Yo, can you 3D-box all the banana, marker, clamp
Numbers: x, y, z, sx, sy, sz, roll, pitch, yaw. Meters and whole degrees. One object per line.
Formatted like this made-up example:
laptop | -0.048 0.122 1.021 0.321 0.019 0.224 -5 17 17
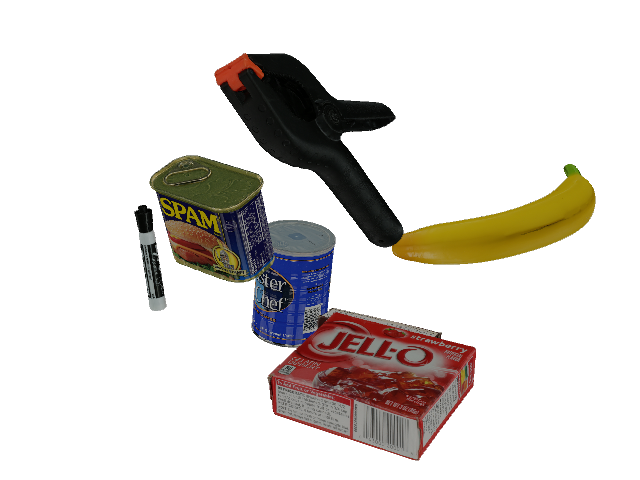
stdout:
banana | 0.153 -0.013 0.848 0.197 0.037 0.070 -20 22 -27
marker | -0.187 0.019 1.171 0.020 0.121 0.020 -5 21 2
clamp | 0.001 -0.066 0.720 0.039 0.120 0.171 -34 -36 32

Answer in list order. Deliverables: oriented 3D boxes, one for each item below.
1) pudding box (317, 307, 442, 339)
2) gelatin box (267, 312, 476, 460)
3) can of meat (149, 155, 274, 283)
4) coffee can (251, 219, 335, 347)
pudding box | 0.050 0.117 0.976 0.114 0.090 0.039 10 17 21
gelatin box | 0.028 0.074 0.570 0.089 0.030 0.073 13 30 27
can of meat | -0.092 -0.017 0.927 0.102 0.084 0.057 18 44 34
coffee can | -0.037 0.056 1.420 0.103 0.140 0.103 4 24 -2
